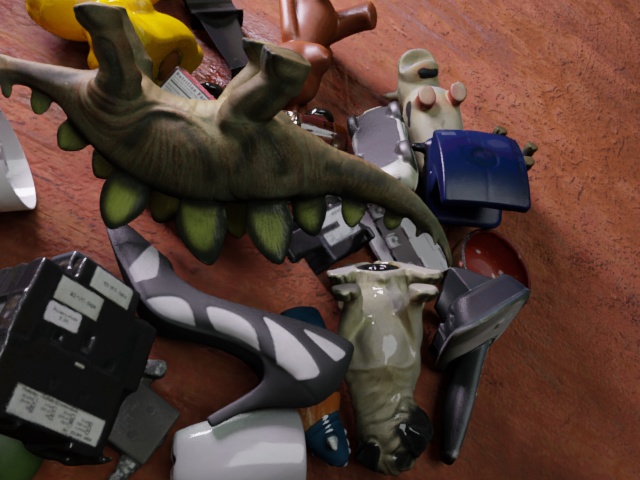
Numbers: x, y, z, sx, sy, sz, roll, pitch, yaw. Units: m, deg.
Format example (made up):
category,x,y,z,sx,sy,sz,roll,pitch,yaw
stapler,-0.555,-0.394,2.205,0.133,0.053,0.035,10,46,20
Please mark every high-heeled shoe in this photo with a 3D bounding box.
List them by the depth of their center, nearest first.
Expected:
category,x,y,z,sx,sy,sz,roll,pitch,yaw
high-heeled shoe,-0.084,0.051,0.489,0.145,0.086,0.249,-27,70,-26

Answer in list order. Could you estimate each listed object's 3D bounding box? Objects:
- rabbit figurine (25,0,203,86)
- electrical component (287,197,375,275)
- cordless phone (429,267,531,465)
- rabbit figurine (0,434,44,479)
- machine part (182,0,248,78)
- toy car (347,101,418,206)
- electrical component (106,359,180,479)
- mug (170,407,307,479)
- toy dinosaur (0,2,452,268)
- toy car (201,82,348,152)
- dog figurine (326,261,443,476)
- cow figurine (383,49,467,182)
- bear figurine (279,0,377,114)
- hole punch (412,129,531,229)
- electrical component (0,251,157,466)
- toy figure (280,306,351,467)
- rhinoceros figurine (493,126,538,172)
category,x,y,z,sx,sy,sz,roll,pitch,yaw
rabbit figurine,-0.219,-0.229,0.568,0.173,0.121,0.162,30,50,4
electrical component,-0.001,-0.002,0.611,0.119,0.048,0.075,-33,84,-37
cordless phone,0.156,0.136,0.573,0.089,0.146,0.184,15,60,10
rabbit figurine,-0.268,0.105,0.387,0.170,0.121,0.159,44,43,-25
machine part,-0.119,-0.258,0.684,0.084,0.039,0.139,-12,71,-39
toy car,0.075,-0.113,0.665,0.202,0.074,0.056,-89,158,-55
electrical component,-0.162,0.146,0.446,0.078,0.045,0.102,43,53,-1
mug,-0.073,0.198,0.456,0.107,0.081,0.109,5,70,-16
toy dinosaur,-0.077,-0.081,0.488,0.472,0.198,0.105,13,22,-6
toy car,-0.063,-0.133,0.622,0.202,0.053,0.089,11,50,-16
dog figurine,0.067,0.126,0.574,0.172,0.121,0.190,-35,125,-71
cow figurine,0.151,-0.171,0.750,0.085,0.127,0.194,-11,87,-12
bear figurine,-0.009,-0.254,0.689,0.120,0.132,0.196,46,39,-39
hole punch,0.186,-0.078,0.645,0.142,0.092,0.115,4,83,-3
electrical component,-0.182,0.077,0.380,0.114,0.058,0.134,53,36,-42
toy figure,-0.007,0.143,0.526,0.064,0.058,0.154,17,52,-47
rhinoceros figurine,0.245,-0.089,0.764,0.073,0.112,0.190,33,40,9
